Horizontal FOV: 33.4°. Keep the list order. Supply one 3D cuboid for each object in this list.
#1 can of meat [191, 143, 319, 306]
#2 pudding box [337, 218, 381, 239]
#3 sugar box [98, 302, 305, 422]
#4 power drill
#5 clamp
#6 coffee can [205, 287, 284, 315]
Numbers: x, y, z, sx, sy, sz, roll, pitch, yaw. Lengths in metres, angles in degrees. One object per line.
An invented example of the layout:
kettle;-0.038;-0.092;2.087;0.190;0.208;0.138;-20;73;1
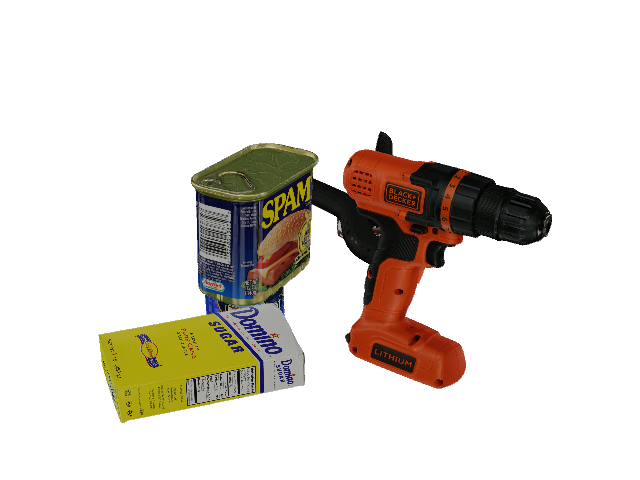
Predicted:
can of meat;-0.045;-0.012;0.747;0.058;0.084;0.101;14;27;24
pudding box;0.093;-0.020;1.537;0.113;0.039;0.090;-21;35;-31
sugar box;-0.111;0.111;0.998;0.176;0.048;0.093;-12;33;-16
power drill;0.097;0.026;0.904;0.185;0.188;0.057;19;24;31
clamp;0.044;-0.033;1.177;0.164;0.210;0.036;-13;-36;-21
coffee can;-0.097;0.063;1.360;0.103;0.140;0.103;-1;24;0
